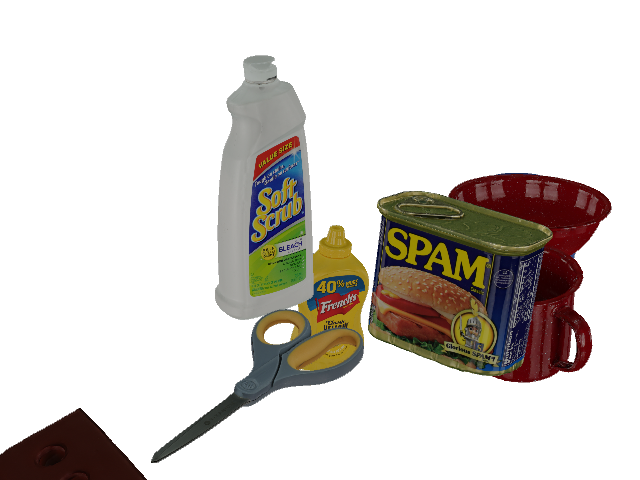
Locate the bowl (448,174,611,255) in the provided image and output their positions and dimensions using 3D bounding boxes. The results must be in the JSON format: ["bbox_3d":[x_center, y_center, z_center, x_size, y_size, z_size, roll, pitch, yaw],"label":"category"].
[{"bbox_3d":[0.209,-0.017,1.081,0.162,0.055,0.162,-1,23,0],"label":"bowl"}]

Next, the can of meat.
[{"bbox_3d":[0.079,0.025,0.636,0.102,0.084,0.057,19,23,33],"label":"can of meat"}]

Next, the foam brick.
[{"bbox_3d":[-0.109,0.128,0.494,0.052,0.051,0.078,-29,43,-29],"label":"foam brick"}]

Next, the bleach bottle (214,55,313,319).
[{"bbox_3d":[-0.060,-0.053,1.040,0.102,0.251,0.068,-16,28,-26],"label":"bleach bottle"}]

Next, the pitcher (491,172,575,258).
[{"bbox_3d":[0.248,0.046,1.361,0.149,0.243,0.145,5,24,1],"label":"pitcher"}]

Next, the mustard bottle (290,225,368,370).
[{"bbox_3d":[0.014,0.071,1.366,0.096,0.192,0.058,-4,25,-19],"label":"mustard bottle"}]

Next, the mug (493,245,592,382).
[{"bbox_3d":[0.167,0.063,0.844,0.093,0.081,0.117,-25,36,-31],"label":"mug"}]

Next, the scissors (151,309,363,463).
[{"bbox_3d":[-0.058,0.100,0.794,0.201,0.016,0.096,-19,37,-32],"label":"scissors"}]
